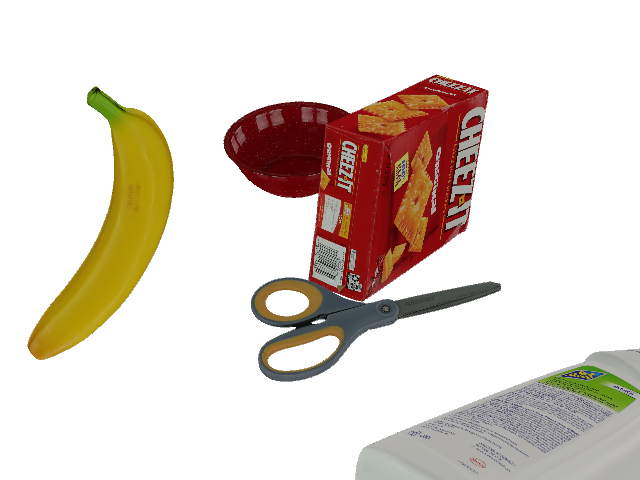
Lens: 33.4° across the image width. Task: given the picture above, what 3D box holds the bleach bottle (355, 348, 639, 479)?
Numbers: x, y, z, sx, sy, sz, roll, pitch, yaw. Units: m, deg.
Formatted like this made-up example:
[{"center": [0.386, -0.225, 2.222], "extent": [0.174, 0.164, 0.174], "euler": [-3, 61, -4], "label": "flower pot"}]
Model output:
[{"center": [0.143, 0.113, 0.590], "extent": [0.250, 0.068, 0.103], "euler": [-16, 25, -35], "label": "bleach bottle"}]

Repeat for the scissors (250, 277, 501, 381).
[{"center": [0.033, 0.045, 0.834], "extent": [0.201, 0.096, 0.016], "euler": [-25, -31, -20], "label": "scissors"}]

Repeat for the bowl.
[{"center": [-0.029, -0.097, 1.228], "extent": [0.162, 0.055, 0.162], "euler": [-2, 37, 1], "label": "bowl"}]

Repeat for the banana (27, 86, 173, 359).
[{"center": [-0.135, -0.006, 0.679], "extent": [0.069, 0.198, 0.037], "euler": [9, 27, -22], "label": "banana"}]

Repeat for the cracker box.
[{"center": [0.081, -0.056, 1.039], "extent": [0.072, 0.164, 0.213], "euler": [22, 30, 28], "label": "cracker box"}]
